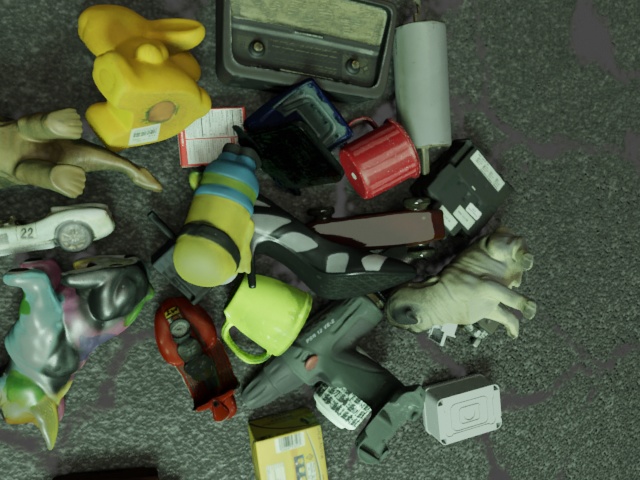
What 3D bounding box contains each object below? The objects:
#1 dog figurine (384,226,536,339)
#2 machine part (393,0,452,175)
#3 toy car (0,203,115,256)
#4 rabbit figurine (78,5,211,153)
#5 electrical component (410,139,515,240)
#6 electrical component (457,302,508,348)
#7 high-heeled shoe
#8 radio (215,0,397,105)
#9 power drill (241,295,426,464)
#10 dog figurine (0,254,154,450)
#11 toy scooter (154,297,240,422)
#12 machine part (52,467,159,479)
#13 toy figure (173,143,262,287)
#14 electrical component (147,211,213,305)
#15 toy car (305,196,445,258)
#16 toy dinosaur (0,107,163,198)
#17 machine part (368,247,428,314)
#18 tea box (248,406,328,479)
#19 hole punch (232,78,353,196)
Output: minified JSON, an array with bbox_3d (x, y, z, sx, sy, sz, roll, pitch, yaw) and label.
[{"bbox_3d":[0.191,0.051,0.766,0.191,0.172,0.121,6,139,4],"label":"dog figurine"},{"bbox_3d":[0.144,-0.214,0.760,0.079,0.079,0.243,-7,97,-17],"label":"machine part"},{"bbox_3d":[-0.347,-0.007,0.629,0.202,0.074,0.056,-10,103,-16],"label":"toy car"},{"bbox_3d":[-0.209,-0.211,0.624,0.162,0.121,0.173,-27,71,-28],"label":"rabbit figurine"},{"bbox_3d":[0.205,-0.068,0.806,0.134,0.058,0.115,-46,105,-8],"label":"electrical component"},{"bbox_3d":[0.259,0.114,0.850,0.078,0.045,0.102,42,83,-16],"label":"electrical component"},{"bbox_3d":[-0.001,-0.002,0.714,0.249,0.086,0.145,0,63,-9],"label":"high-heeled shoe"},{"bbox_3d":[-0.021,-0.257,0.703,0.230,0.073,0.131,4,95,-18],"label":"radio"},{"bbox_3d":[0.021,0.191,0.707,0.232,0.208,0.085,-45,131,-5],"label":"power drill"},{"bbox_3d":[-0.299,0.130,0.646,0.191,0.109,0.219,-1,101,-21],"label":"dog figurine"},{"bbox_3d":[-0.150,0.161,0.679,0.075,0.135,0.183,-27,102,-11],"label":"toy scooter"},{"bbox_3d":[-0.281,0.409,0.692,0.201,0.087,0.201,3,97,-18],"label":"machine part"},{"bbox_3d":[-0.121,-0.032,0.638,0.089,0.082,0.180,43,57,-57],"label":"toy figure"},{"bbox_3d":[-0.187,0.022,0.683,0.048,0.075,0.119,-45,111,-9],"label":"electrical component"},{"bbox_3d":[0.074,-0.012,0.758,0.202,0.053,0.089,-8,92,-3],"label":"toy car"},{"bbox_3d":[-0.397,-0.094,0.532,0.471,0.199,0.105,9,85,-28],"label":"toy dinosaur"},{"bbox_3d":[0.101,0.053,0.798,0.084,0.039,0.139,43,85,-9],"label":"machine part"},{"bbox_3d":[-0.041,0.338,0.768,0.098,0.068,0.169,-8,100,-16],"label":"tea box"},{"bbox_3d":[-0.029,-0.132,0.693,0.142,0.116,0.092,43,52,-41],"label":"hole punch"}]
